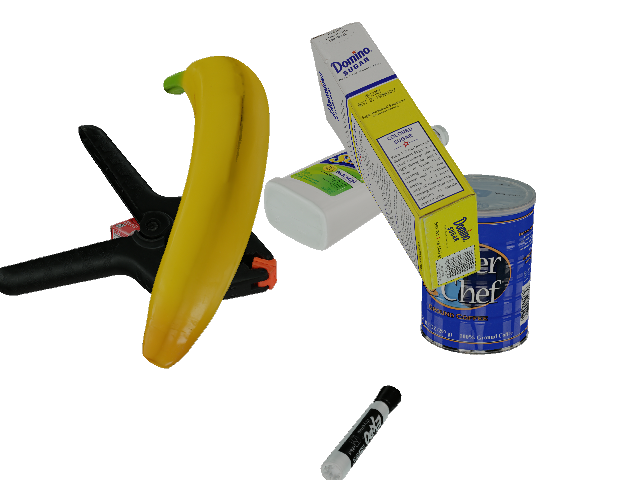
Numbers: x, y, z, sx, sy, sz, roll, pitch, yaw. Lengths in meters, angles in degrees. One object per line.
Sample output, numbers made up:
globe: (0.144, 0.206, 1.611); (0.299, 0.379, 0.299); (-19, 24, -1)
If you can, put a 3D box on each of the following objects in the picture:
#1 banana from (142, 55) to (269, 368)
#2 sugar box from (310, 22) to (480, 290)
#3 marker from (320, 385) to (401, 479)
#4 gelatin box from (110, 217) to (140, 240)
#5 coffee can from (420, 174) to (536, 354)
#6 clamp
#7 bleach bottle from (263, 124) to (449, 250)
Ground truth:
banana: (-0.053, -0.031, 0.516); (0.037, 0.198, 0.070); (24, -49, -25)
sugar box: (0.051, -0.060, 0.733); (0.048, 0.176, 0.093); (-22, -34, -5)
marker: (0.034, 0.148, 0.831); (0.020, 0.020, 0.121); (0, 22, 28)
gelatin box: (-0.152, 0.002, 1.055); (0.089, 0.030, 0.073); (27, 33, 31)
coffee can: (0.145, 0.020, 0.990); (0.103, 0.140, 0.103); (-1, 21, 0)
clamp: (-0.132, -0.011, 0.840); (0.210, 0.164, 0.036); (11, -31, 5)
bleach bottle: (0.056, -0.079, 1.251); (0.103, 0.068, 0.250); (29, 45, 34)
